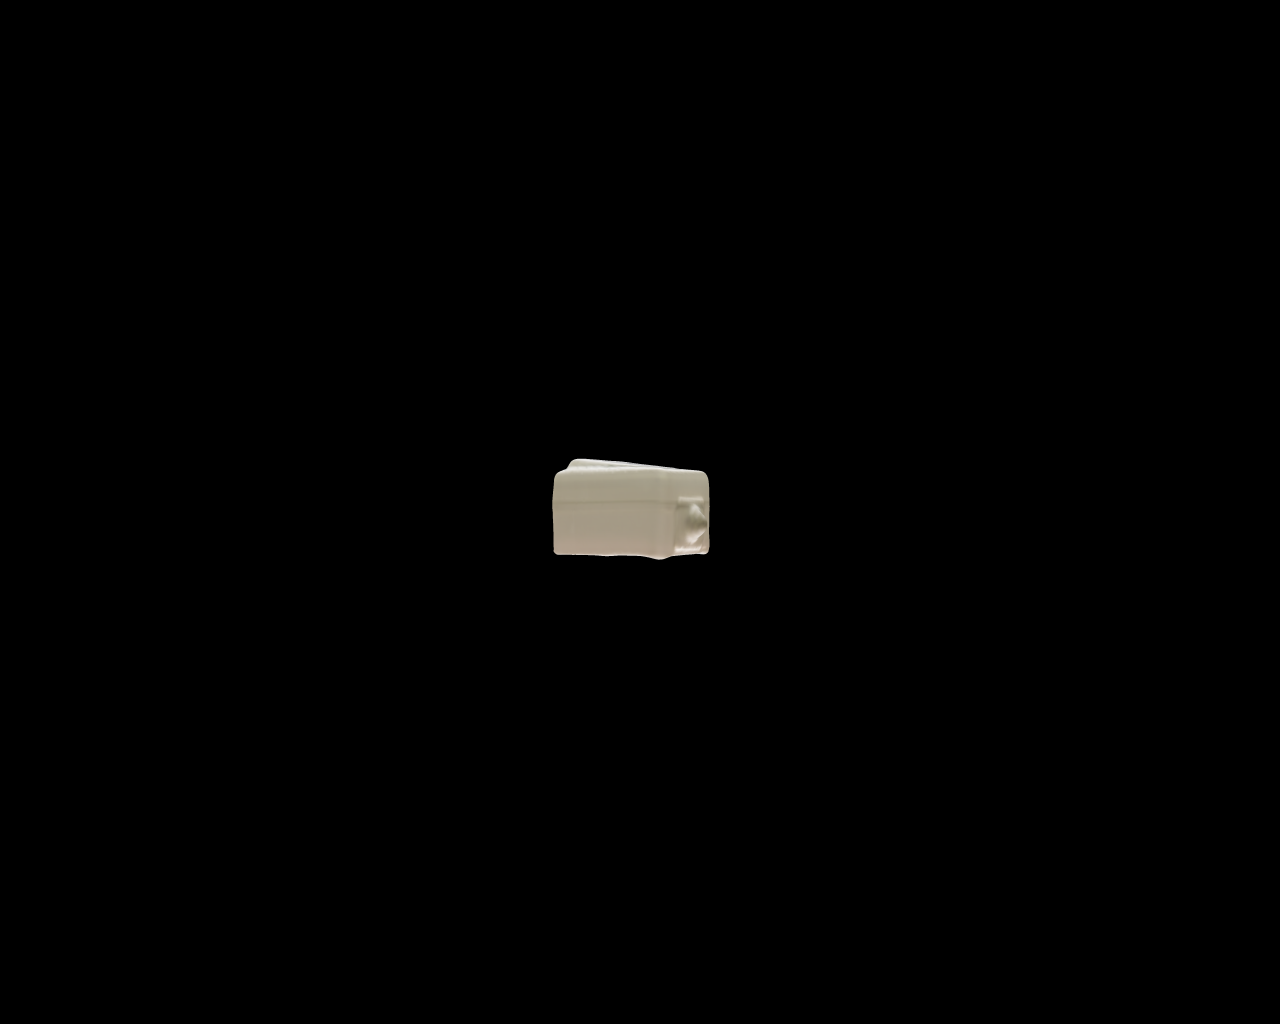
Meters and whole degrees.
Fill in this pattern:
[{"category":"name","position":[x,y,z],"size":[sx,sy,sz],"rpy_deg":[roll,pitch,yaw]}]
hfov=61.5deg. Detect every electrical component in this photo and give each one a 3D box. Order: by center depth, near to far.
[{"category":"electrical component","position":[0.001,-0.003,0.650],"size":[0.096,0.061,0.062],"rpy_deg":[0,0,32]}]
